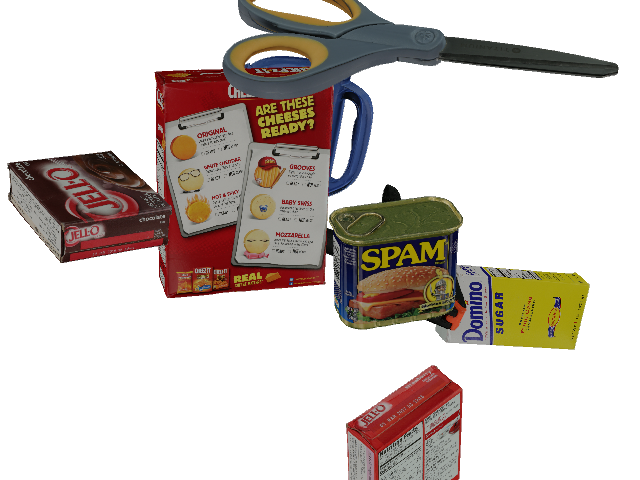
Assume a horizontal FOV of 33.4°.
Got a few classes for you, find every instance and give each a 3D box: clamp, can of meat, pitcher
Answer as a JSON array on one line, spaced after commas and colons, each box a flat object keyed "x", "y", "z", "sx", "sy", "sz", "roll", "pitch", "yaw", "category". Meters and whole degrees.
[{"x": 0.073, "y": 0.022, "z": 1.169, "sx": 0.164, "sy": 0.036, "sz": 0.210, "roll": -15, "pitch": 50, "yaw": -33, "category": "clamp"}, {"x": 0.059, "y": 0.018, "z": 0.851, "sx": 0.102, "sy": 0.084, "sz": 0.057, "roll": -8, "pitch": 30, "yaw": -11, "category": "can of meat"}, {"x": -0.031, "y": -0.112, "z": 1.398, "sx": 0.144, "sy": 0.243, "sz": 0.149, "roll": -2, "pitch": 24, "yaw": -22, "category": "pitcher"}]

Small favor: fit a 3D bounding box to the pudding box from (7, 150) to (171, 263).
[{"x": -0.181, "y": -0.029, "z": 0.830, "sx": 0.089, "sy": 0.039, "sz": 0.114, "roll": -10, "pitch": 31, "yaw": -35, "category": "pudding box"}]

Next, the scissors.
[{"x": 0.038, "y": -0.089, "z": 0.539, "sx": 0.202, "sy": 0.096, "sz": 0.016, "roll": 22, "pitch": -35, "yaw": 21, "category": "scissors"}]

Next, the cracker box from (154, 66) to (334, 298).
[{"x": -0.077, "y": -0.058, "z": 1.043, "sx": 0.164, "sy": 0.214, "sz": 0.072, "roll": -4, "pitch": 21, "yaw": -17, "category": "cracker box"}]

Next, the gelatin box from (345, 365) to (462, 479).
[{"x": 0.052, "y": 0.130, "z": 0.656, "sx": 0.073, "sy": 0.089, "sz": 0.030, "roll": -30, "pitch": 45, "yaw": -29, "category": "gelatin box"}]

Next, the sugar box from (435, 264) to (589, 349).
[{"x": 0.238, "y": 0.084, "z": 1.326, "sx": 0.176, "sy": 0.093, "sz": 0.048, "roll": 3, "pitch": 19, "yaw": -15, "category": "sugar box"}]
